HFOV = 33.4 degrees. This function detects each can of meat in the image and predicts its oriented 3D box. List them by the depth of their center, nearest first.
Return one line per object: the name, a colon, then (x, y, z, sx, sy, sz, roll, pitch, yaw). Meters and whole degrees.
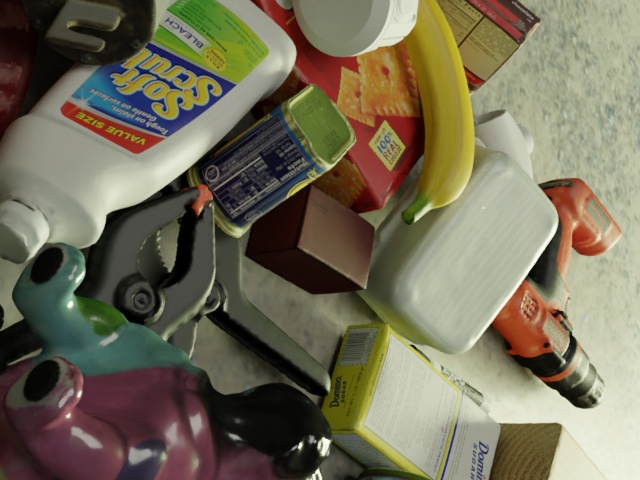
can of meat: (-0.030, -0.057, 0.712, 0.057, 0.084, 0.102, 54, 22, -7)

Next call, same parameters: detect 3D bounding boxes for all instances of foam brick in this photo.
foam brick: (-0.005, 0.001, 0.782, 0.078, 0.051, 0.053, 33, 59, -40)

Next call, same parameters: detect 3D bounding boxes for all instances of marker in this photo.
marker: (0.106, 0.119, 0.906, 0.121, 0.020, 0.020, 36, 58, -37)

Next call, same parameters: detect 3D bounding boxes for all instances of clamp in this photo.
clamp: (-0.108, 0.047, 0.639, 0.171, 0.039, 0.120, -51, 118, -19)
clamp: (-0.088, 0.047, 0.693, 0.164, 0.036, 0.210, -32, 103, -39)

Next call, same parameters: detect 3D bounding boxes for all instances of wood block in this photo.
wood block: (0.212, 0.256, 0.943, 0.206, 0.091, 0.090, 48, 51, -30)

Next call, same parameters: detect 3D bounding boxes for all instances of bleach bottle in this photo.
bleach bottle: (-0.109, -0.068, 0.637, 0.102, 0.068, 0.250, 40, 44, -8)

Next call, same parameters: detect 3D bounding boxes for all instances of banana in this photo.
banana: (0.085, -0.110, 0.800, 0.069, 0.037, 0.198, 2, 80, -49)

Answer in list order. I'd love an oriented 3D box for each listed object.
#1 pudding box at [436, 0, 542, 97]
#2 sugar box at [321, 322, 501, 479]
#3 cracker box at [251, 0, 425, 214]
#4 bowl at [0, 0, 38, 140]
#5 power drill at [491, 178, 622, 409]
pudding box: (0.116, -0.173, 0.879, 0.090, 0.114, 0.039, 40, 63, -2)
sugar box: (0.075, 0.149, 0.847, 0.176, 0.048, 0.093, 45, 52, -37)
cracker box: (0.012, -0.149, 0.812, 0.164, 0.072, 0.213, -51, 119, -40)
bowl: (-0.196, -0.119, 0.557, 0.162, 0.055, 0.162, 112, -14, -90)
power drill: (0.238, 0.049, 1.034, 0.184, 0.057, 0.187, 46, 52, -32)
